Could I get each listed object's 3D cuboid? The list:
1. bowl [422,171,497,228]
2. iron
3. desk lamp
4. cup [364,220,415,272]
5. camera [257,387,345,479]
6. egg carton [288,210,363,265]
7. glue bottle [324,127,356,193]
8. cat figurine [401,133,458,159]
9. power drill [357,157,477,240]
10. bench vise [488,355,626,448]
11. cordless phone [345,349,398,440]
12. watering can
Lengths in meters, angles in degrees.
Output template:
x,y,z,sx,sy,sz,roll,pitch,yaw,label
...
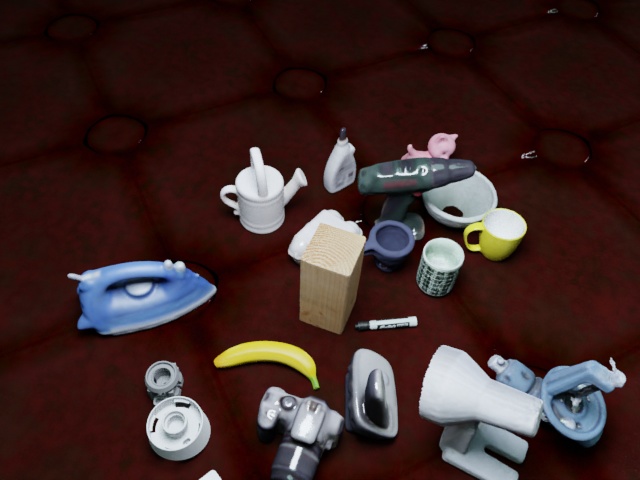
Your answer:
x,y,z,sx,sy,sz,roll,pitch,yaw,label
0.301,-0.083,1.271,0.167,0.075,0.167,2,52,-2,bowl
-0.329,0.082,1.067,0.258,0.141,0.118,-12,54,-12,iron
0.250,0.278,0.904,0.203,0.213,0.118,25,55,15,desk lamp
0.129,0.025,1.166,0.118,0.095,0.091,-16,55,-15,cup
-0.044,0.323,0.924,0.143,0.101,0.137,17,54,10,camera
0.011,0.004,1.191,0.107,0.069,0.150,33,58,21,egg carton
0.048,-0.182,1.271,0.078,0.173,0.037,-29,59,-23,glue bottle
0.260,-0.207,1.337,0.128,0.118,0.067,-4,53,-6,cat figurine
0.188,-0.090,1.186,0.229,0.208,0.075,1,52,-2,power drill
0.381,0.248,0.930,0.207,0.220,0.121,13,53,7,bench vise
0.091,0.236,0.945,0.094,0.185,0.147,-1,53,-3,cordless phone
-0.118,-0.113,1.195,0.173,0.194,0.100,-27,58,-21,watering can
